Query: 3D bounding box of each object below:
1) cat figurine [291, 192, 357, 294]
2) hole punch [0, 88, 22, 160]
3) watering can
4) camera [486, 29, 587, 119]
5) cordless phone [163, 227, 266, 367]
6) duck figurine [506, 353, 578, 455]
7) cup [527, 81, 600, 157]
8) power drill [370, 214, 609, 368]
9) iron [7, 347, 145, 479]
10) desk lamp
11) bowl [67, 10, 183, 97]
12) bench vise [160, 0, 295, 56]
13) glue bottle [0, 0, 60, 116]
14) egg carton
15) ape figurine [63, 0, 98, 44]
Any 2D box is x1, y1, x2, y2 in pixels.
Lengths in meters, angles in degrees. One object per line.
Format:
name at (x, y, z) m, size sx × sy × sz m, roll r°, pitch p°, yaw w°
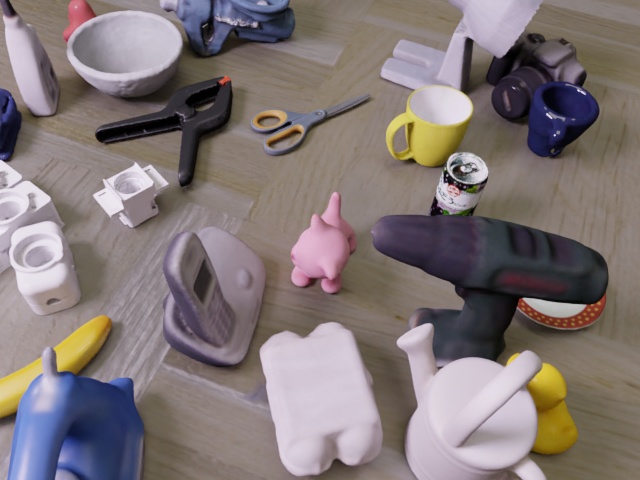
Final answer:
cat figurine at (0.006, 0.002, 0.664) m, size 0.067 × 0.118 × 0.128 m, roll 13°, pitch 54°, yaw 6°
hole punch at (-0.467, -0.169, 0.769) m, size 0.101 × 0.091 × 0.108 m, roll -4°, pitch 54°, yaw -8°
watering can at (0.134, 0.154, 0.515) m, size 0.172 × 0.194 × 0.101 m, roll 28°, pitch 56°, yaw 16°
camera at (0.321, -0.259, 0.893) m, size 0.137 × 0.101 × 0.143 m, roll -35°, pitch 63°, yaw -26°
cordless phone at (-0.111, 0.033, 0.590) m, size 0.094 × 0.185 × 0.147 m, roll 8°, pitch 53°, yaw 1°
duck figurine at (0.223, 0.162, 0.583) m, size 0.078 × 0.086 × 0.104 m, roll -28°, pitch 60°, yaw -23°
cup at (0.336, -0.157, 0.822) m, size 0.091 × 0.095 × 0.118 m, roll 19°, pitch 55°, yaw 10°
power drill at (0.154, 0.054, 0.581) m, size 0.229 × 0.208 × 0.075 m, roll 2°, pitch 53°, yaw -3°
iron at (-0.219, 0.222, 0.468) m, size 0.118 × 0.141 × 0.258 m, roll -3°, pitch 54°, yaw -7°
desk lamp at (0.211, -0.321, 0.859) m, size 0.203 × 0.213 × 0.118 m, roll 22°, pitch 55°, yaw 12°
bowl at (-0.287, -0.269, 0.868) m, size 0.167 × 0.075 × 0.167 m, roll 2°, pitch 53°, yaw -3°
bench vise at (-0.136, -0.392, 0.880) m, size 0.208 × 0.220 × 0.121 m, roll -26°, pitch 60°, yaw -22°
glue bottle at (-0.404, -0.259, 0.789) m, size 0.037 × 0.173 × 0.078 m, roll -5°, pitch 54°, yaw -7°
egg carton at (0.001, 0.157, 0.579) m, size 0.107 × 0.069 × 0.150 m, roll -10°, pitch 55°, yaw -12°
ape figurine at (-0.366, -0.336, 0.899) m, size 0.078 × 0.092 × 0.076 m, roll -19°, pitch 57°, yaw -18°
